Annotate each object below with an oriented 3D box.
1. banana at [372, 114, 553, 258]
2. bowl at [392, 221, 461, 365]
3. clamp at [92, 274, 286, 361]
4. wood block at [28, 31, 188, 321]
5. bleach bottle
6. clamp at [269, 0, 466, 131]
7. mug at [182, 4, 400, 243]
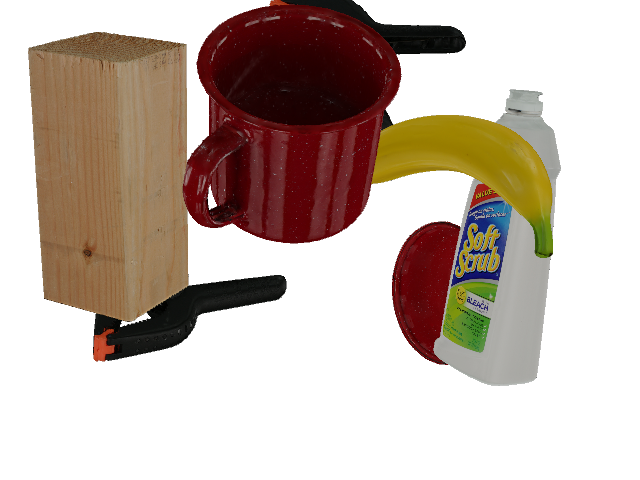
[{"bbox_3d":[0.084,-0.050,0.700,0.037,0.069,0.198,25,1,-39],"label":"banana"},{"bbox_3d":[0.156,0.057,1.177,0.161,0.162,0.055,0,-5,-39],"label":"bowl"},{"bbox_3d":[-0.155,0.050,1.028,0.165,0.036,0.209,26,35,26],"label":"clamp"},{"bbox_3d":[-0.166,-0.053,0.851,0.091,0.206,0.090,12,24,23],"label":"wood block"},{"bbox_3d":[0.159,-0.006,0.935,0.068,0.251,0.103,-2,14,-27],"label":"bleach bottle"},{"bbox_3d":[0.036,-0.170,0.916,0.172,0.120,0.039,40,-23,22],"label":"clamp"},{"bbox_3d":[-0.020,-0.046,0.507,0.093,0.081,0.117,32,52,22],"label":"mug"}]
